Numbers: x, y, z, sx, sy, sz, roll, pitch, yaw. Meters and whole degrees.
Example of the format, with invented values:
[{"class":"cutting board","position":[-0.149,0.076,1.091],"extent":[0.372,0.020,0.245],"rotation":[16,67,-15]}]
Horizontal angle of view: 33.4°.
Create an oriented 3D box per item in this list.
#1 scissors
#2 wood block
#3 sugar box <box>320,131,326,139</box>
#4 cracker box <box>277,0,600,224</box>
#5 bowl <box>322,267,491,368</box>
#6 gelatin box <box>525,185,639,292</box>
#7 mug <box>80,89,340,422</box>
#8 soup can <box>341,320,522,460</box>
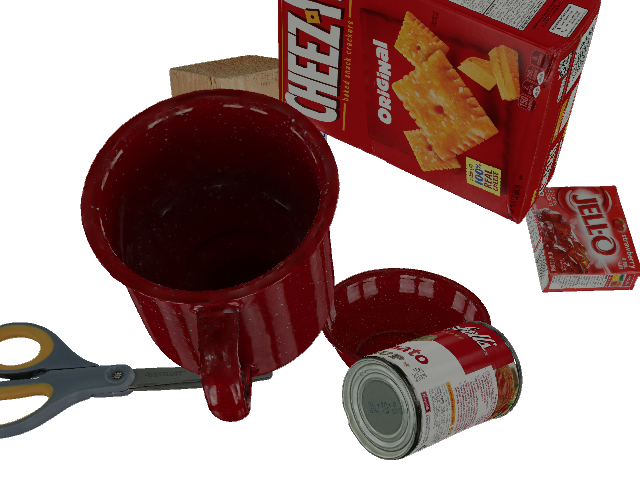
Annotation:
[{"class":"scissors","position":[-0.139,0.077,0.682],"extent":[0.201,0.016,0.096],"rotation":[-14,45,-9]},{"class":"wood block","position":[-0.065,-0.052,0.939],"extent":[0.090,0.206,0.091],"rotation":[-17,23,-35]},{"class":"sugar box","position":[-0.017,-0.048,1.243],"extent":[0.048,0.176,0.093],"rotation":[1,22,7]},{"class":"cracker box","position":[0.072,-0.125,0.759],"extent":[0.214,0.072,0.164],"rotation":[26,-36,19]},{"class":"bowl","position":[0.078,0.093,1.013],"extent":[0.162,0.055,0.162],"rotation":[1,34,-1]},{"class":"gelatin box","position":[0.206,-0.003,0.845],"extent":[0.073,0.089,0.030],"rotation":[-1,-37,-4]},{"class":"mug","position":[-0.036,0.013,0.408],"extent":[0.093,0.117,0.081],"rotation":[-8,-32,0]},{"class":"soup can","position":[0.072,0.096,0.688],"extent":[0.102,0.068,0.069],"rotation":[-13,8,-41]}]
